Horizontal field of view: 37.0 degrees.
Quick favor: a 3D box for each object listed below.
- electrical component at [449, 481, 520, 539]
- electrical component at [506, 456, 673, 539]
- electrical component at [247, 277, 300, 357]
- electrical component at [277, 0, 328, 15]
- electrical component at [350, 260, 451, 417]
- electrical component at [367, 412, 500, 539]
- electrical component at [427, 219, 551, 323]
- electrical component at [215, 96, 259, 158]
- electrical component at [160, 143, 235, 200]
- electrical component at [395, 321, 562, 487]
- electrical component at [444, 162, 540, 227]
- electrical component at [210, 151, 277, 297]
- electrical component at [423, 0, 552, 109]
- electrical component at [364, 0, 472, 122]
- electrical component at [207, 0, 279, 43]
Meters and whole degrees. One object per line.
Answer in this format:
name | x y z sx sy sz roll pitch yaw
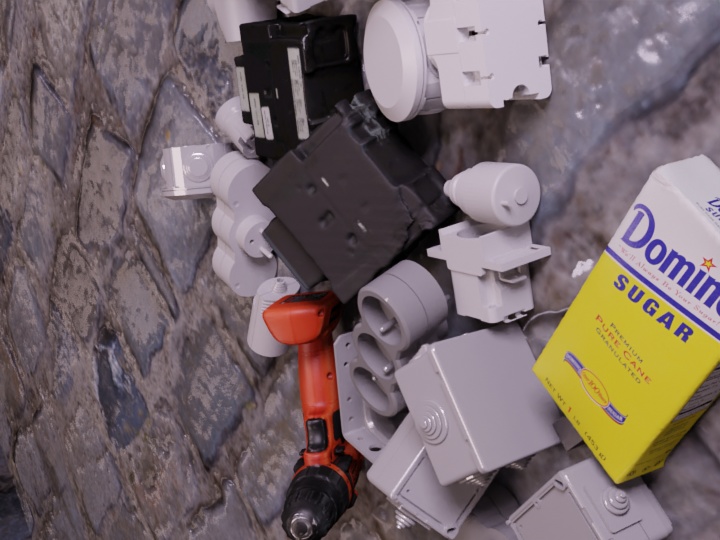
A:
electrical component | 0.101 0.208 0.762 0.138 0.074 0.052 35 132 49
electrical component | 0.147 0.155 0.671 0.061 0.061 0.096 60 147 23
electrical component | -0.081 0.039 1.024 0.043 0.043 0.081 51 143 35
electrical component | -0.067 -0.252 0.835 0.121 0.079 0.063 45 155 41
electrical component | 0.038 0.043 0.779 0.052 0.074 0.138 42 149 25
electrical component | 0.052 0.143 0.777 0.062 0.096 0.061 38 173 -20
electrical component | 0.087 0.000 0.721 0.081 0.042 0.063 14 119 58
electrical component | -0.105 -0.130 0.989 0.046 0.040 0.040 51 143 27
electrical component | -0.156 -0.096 1.051 0.080 0.080 0.051 6 103 59
electrical component | 0.080 0.090 0.719 0.048 0.100 0.099 -37 71 45
electrical component | 0.083 -0.051 0.705 0.078 0.040 0.040 14 115 57
electrical component | -0.101 -0.036 1.012 0.074 0.052 0.138 38 135 46
electrical component | 0.077 -0.147 0.660 0.056 0.050 0.089 12 114 57
electrical component | 0.038 -0.142 0.719 0.080 0.051 0.080 168 90 -69
electrical component | -0.108 -0.239 0.937 0.079 0.044 0.077 14 115 57
